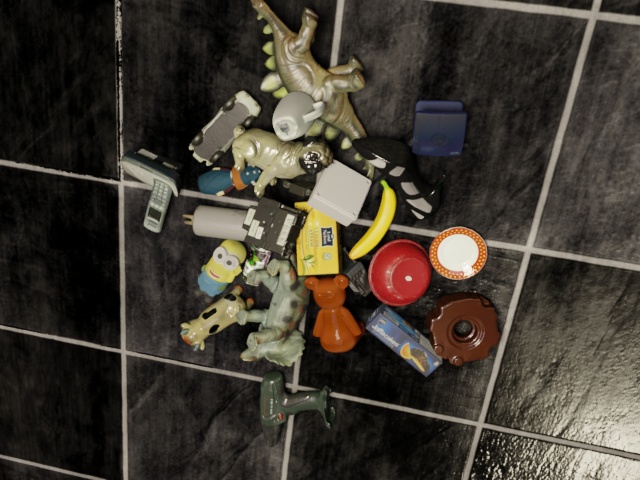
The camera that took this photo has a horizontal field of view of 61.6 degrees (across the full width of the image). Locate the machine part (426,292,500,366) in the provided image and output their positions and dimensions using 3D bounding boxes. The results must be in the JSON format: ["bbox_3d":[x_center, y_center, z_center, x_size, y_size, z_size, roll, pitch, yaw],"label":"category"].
[{"bbox_3d":[0.341,0.210,1.281,0.179,0.056,0.179,0,102,0],"label":"machine part"}]

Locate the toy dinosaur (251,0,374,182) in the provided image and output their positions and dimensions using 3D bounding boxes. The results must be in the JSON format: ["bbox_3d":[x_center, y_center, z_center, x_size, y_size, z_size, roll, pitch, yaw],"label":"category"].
[{"bbox_3d":[0.002,-0.315,1.148,0.198,0.105,0.471,-35,105,27],"label":"toy dinosaur"}]

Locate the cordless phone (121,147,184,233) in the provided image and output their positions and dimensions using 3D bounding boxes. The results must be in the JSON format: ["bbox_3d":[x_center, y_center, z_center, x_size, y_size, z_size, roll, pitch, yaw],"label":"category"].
[{"bbox_3d":[-0.419,-0.117,1.304,0.147,0.089,0.184,25,116,0],"label":"cordless phone"}]

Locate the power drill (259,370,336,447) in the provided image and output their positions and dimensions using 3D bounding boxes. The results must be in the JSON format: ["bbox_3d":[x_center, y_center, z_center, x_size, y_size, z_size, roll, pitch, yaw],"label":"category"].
[{"bbox_3d":[-0.064,0.463,1.456,0.207,0.086,0.231,-1,107,19],"label":"power drill"}]

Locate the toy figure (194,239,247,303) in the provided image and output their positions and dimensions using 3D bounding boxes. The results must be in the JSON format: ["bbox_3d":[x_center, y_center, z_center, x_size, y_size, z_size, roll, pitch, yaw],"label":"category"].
[{"bbox_3d":[-0.250,0.073,1.342,0.082,0.089,0.180,24,123,-19],"label":"toy figure"}]

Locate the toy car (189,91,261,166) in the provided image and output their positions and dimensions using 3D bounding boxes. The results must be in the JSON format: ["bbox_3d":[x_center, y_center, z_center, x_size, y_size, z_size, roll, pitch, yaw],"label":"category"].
[{"bbox_3d":[-0.220,-0.253,1.232,0.073,0.056,0.202,43,112,-14],"label":"toy car"}]

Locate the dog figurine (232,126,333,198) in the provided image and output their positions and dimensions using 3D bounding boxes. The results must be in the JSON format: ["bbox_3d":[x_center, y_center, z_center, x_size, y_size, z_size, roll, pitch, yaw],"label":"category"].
[{"bbox_3d":[-0.081,-0.201,1.159,0.191,0.121,0.172,-25,117,30],"label":"dog figurine"}]

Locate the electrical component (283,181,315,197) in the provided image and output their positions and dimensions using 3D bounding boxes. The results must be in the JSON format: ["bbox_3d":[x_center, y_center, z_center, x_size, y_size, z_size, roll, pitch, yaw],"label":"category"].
[{"bbox_3d":[-0.037,-0.120,1.241,0.094,0.063,0.021,21,113,25],"label":"electrical component"}]

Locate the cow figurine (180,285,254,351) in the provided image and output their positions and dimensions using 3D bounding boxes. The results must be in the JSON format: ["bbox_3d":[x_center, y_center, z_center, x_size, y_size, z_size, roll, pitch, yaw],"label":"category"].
[{"bbox_3d":[-0.272,0.206,1.368,0.195,0.127,0.085,-32,98,16],"label":"cow figurine"}]

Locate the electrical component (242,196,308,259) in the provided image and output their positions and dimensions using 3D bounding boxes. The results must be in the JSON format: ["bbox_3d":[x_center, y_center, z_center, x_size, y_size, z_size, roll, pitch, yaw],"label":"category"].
[{"bbox_3d":[-0.108,-0.032,1.207,0.134,0.058,0.115,21,86,23],"label":"electrical component"}]

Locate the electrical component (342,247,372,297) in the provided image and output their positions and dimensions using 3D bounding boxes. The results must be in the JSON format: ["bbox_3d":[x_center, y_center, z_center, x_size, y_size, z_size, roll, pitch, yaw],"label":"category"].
[{"bbox_3d":[0.078,0.075,1.280,0.048,0.075,0.119,-42,104,-14],"label":"electrical component"}]

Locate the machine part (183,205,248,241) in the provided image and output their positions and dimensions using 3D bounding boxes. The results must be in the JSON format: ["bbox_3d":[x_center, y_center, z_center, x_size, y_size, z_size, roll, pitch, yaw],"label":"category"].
[{"bbox_3d":[-0.215,-0.039,1.295,0.243,0.079,0.079,7,111,9],"label":"machine part"}]

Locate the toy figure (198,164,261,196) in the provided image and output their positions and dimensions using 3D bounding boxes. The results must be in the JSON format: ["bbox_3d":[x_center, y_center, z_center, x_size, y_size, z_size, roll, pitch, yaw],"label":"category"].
[{"bbox_3d":[-0.211,-0.145,1.268,0.155,0.058,0.064,-10,114,9],"label":"toy figure"}]

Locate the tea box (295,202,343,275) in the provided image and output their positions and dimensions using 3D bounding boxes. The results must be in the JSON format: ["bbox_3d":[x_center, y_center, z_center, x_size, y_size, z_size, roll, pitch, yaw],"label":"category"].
[{"bbox_3d":[-0.003,-0.004,1.245,0.098,0.068,0.169,-5,85,11],"label":"tea box"}]

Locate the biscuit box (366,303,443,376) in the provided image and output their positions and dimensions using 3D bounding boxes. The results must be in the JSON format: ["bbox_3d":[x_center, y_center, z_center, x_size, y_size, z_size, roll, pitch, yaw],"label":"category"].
[{"bbox_3d":[0.209,0.246,1.330,0.202,0.059,0.063,39,113,-4],"label":"biscuit box"}]

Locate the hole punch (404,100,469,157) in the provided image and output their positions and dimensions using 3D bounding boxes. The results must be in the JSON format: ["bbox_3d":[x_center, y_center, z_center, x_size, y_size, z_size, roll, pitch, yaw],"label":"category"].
[{"bbox_3d":[0.251,-0.231,1.138,0.142,0.092,0.115,1,114,6],"label":"hole punch"}]

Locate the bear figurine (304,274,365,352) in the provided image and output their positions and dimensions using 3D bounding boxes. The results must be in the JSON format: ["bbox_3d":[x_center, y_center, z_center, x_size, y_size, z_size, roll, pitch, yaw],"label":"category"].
[{"bbox_3d":[0.034,0.168,1.308,0.120,0.132,0.195,-10,99,13],"label":"bear figurine"}]

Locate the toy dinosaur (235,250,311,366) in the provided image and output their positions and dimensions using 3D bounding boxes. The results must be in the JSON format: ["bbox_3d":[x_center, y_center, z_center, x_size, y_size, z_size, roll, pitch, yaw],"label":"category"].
[{"bbox_3d":[-0.087,0.149,1.317,0.131,0.192,0.404,31,103,43],"label":"toy dinosaur"}]

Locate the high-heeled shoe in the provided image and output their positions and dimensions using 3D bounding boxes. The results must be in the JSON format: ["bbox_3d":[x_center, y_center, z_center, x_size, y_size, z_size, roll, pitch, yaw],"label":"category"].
[{"bbox_3d":[0.162,-0.130,1.179,0.249,0.086,0.145,23,136,-8],"label":"high-heeled shoe"}]

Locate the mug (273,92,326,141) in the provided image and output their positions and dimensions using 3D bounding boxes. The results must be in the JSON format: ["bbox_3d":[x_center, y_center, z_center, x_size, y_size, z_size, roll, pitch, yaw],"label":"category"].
[{"bbox_3d":[-0.044,-0.244,1.082,0.110,0.107,0.080,-5,124,20],"label":"mug"}]
